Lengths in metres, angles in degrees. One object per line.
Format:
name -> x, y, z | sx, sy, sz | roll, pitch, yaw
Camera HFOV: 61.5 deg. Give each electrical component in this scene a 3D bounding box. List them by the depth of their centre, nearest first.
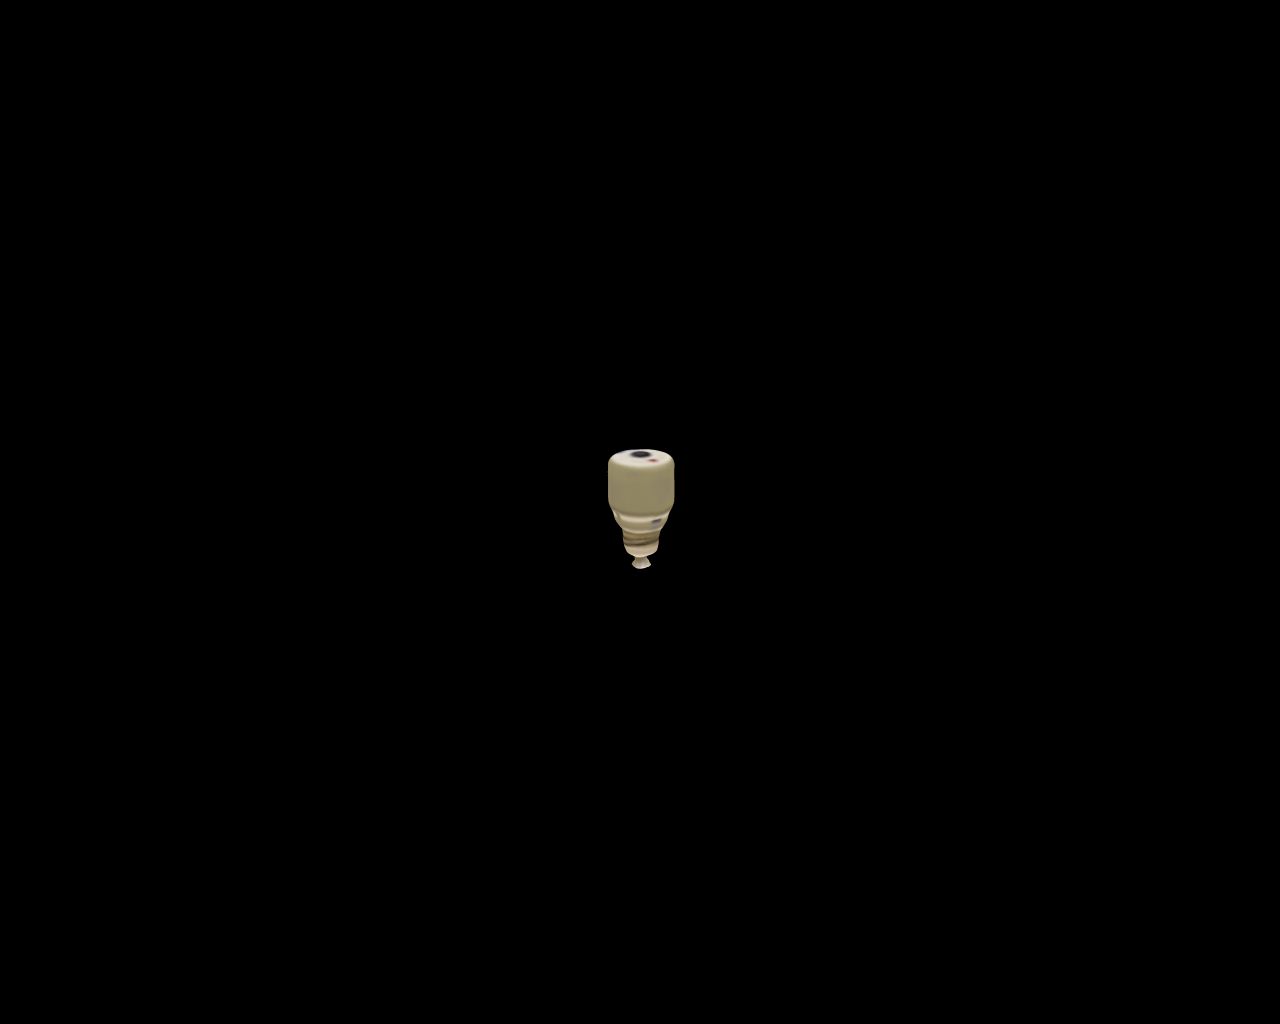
electrical component -> 0.001, -0.003, 0.650 | 0.040, 0.078, 0.040 | 0, 20, 0
